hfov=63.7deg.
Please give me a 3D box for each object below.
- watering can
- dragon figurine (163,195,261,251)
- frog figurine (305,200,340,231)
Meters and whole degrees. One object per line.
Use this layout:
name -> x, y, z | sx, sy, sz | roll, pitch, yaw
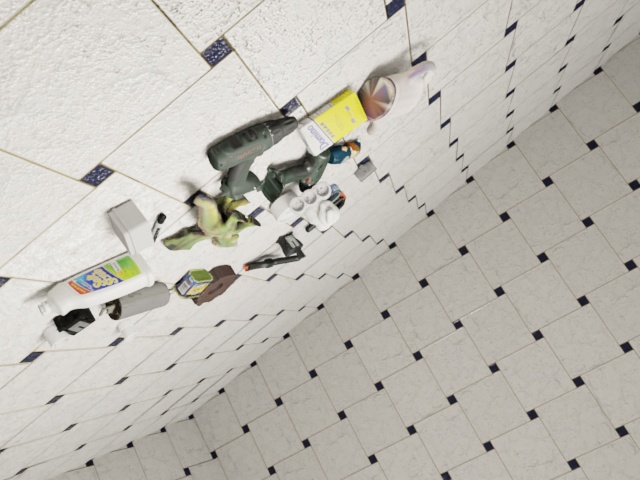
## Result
watering can -> 0.185, -0.381, 1.461 | 0.227, 0.105, 0.341 | -23, 168, -40
dragon figurine -> -0.304, -0.029, 1.368 | 0.241, 0.123, 0.408 | -33, 165, 13
frog figurine -> 0.005, -0.088, 1.757 | 0.123, 0.163, 0.134 | -7, 123, -3
